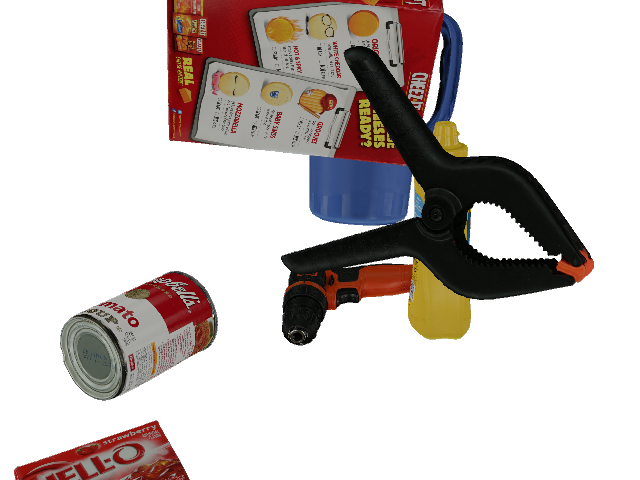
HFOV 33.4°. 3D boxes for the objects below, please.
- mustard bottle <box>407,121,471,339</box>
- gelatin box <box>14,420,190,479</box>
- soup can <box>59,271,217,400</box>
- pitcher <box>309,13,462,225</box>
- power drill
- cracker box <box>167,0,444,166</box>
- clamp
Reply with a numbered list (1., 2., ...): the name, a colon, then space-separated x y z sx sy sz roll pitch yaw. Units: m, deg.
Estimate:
1. mustard bottle: 0.110 -0.013 0.972 0.058 0.192 0.096 0 19 2
2. gelatin box: -0.121 0.144 0.603 0.089 0.030 0.073 -16 28 -20
3. soup can: -0.136 0.071 0.804 0.069 0.068 0.102 0 17 38
4. pitcher: 0.058 -0.143 1.153 0.149 0.243 0.144 8 11 25
5. power drill: 0.051 0.063 1.234 0.188 0.057 0.184 1 28 6
6. cracker box: -0.017 -0.152 0.882 0.213 0.072 0.164 5 -43 -2
7. clamp: 0.079 -0.030 0.700 0.210 0.165 0.036 17 17 23
